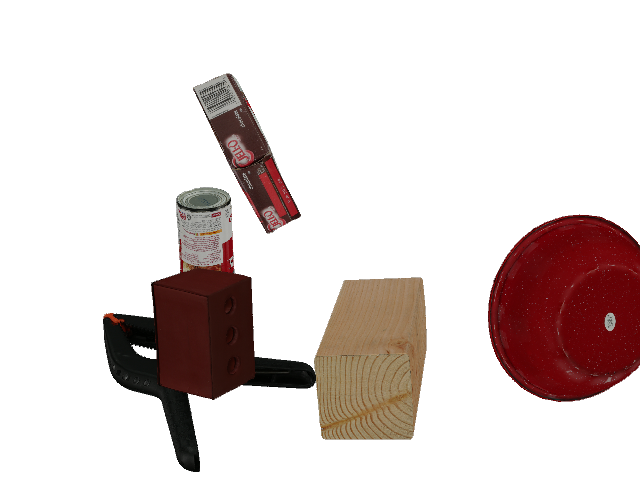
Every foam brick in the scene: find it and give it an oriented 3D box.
[{"bbox_3d":[-0.082,0.064,0.755,0.051,0.078,0.052,8,17,33],"label":"foam brick"}]

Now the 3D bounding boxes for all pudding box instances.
[{"bbox_3d":[-0.062,-0.075,0.908,0.039,0.113,0.090,-25,-38,-1],"label":"pudding box"}]

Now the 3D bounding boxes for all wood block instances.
[{"bbox_3d":[0.057,0.115,1.091,0.091,0.090,0.206,-2,18,10],"label":"wood block"}]

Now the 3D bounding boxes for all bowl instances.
[{"bbox_3d":[0.223,0.061,0.881,0.162,0.162,0.055,0,7,-17],"label":"bowl"}]

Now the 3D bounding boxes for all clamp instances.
[{"bbox_3d":[-0.120,0.119,0.992,0.164,0.036,0.210,-24,42,-38],"label":"clamp"}]

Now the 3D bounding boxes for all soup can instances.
[{"bbox_3d":[-0.141,-0.006,1.304,0.068,0.102,0.068,0,26,0],"label":"soup can"}]
